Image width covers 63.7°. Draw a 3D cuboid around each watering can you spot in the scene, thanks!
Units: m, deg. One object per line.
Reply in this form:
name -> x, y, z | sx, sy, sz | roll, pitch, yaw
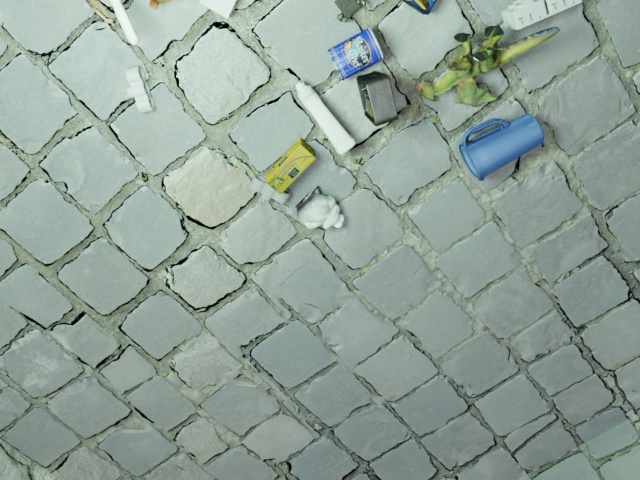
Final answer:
watering can -> -0.570, -0.696, 1.378 | 0.104, 0.227, 0.342 | -22, 115, -10

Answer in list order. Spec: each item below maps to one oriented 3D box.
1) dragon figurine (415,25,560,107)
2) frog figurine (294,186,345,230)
dragon figurine -> 0.490, -0.502, 1.547 | 0.410, 0.125, 0.238 | -6, 151, 11
frog figurine -> 0.005, -0.087, 1.719 | 0.159, 0.123, 0.138 | 42, 87, -6
